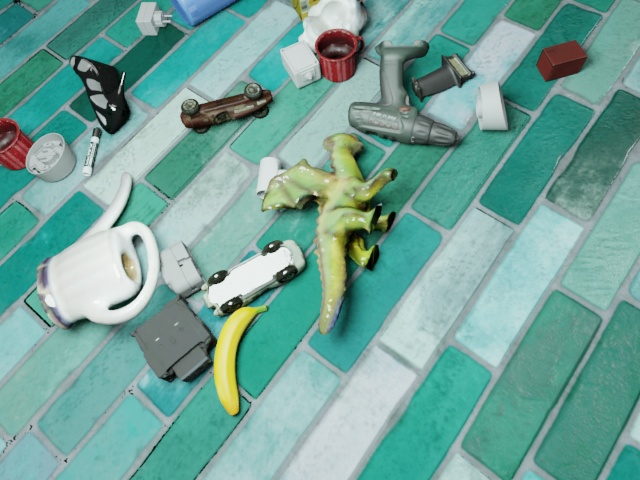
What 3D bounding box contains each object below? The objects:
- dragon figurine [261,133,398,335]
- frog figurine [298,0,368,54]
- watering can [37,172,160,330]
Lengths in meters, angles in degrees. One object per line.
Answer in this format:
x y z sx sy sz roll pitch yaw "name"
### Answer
0.003 -0.049 0.971 0.244 0.119 0.417 20 64 20 "dragon figurine"
0.030 -0.500 1.197 0.138 0.124 0.157 32 108 10 "frog figurine"
-0.423 0.026 0.988 0.225 0.102 0.355 -25 53 -3 "watering can"
